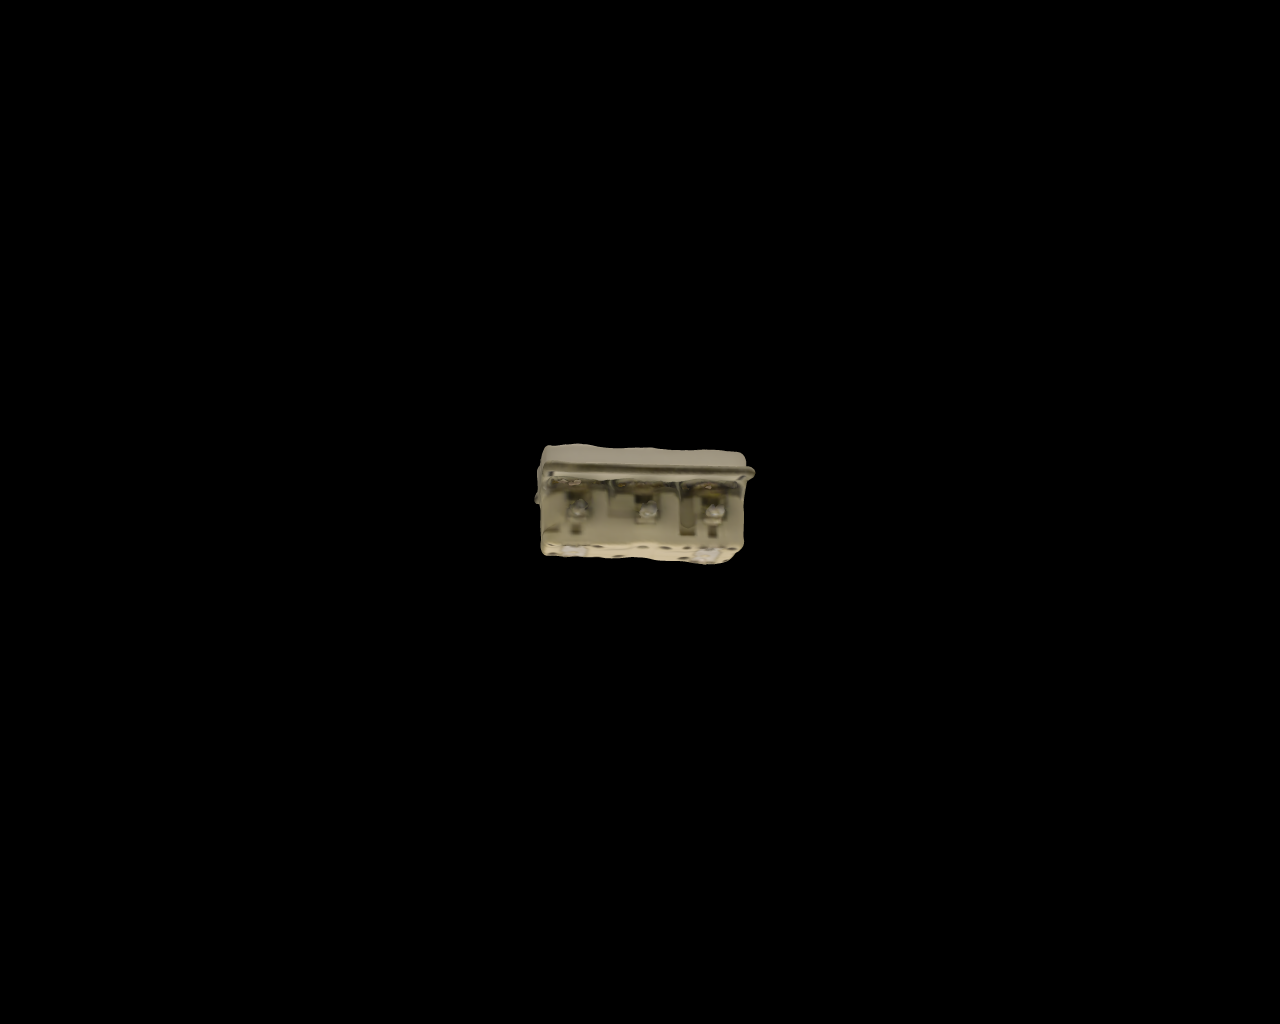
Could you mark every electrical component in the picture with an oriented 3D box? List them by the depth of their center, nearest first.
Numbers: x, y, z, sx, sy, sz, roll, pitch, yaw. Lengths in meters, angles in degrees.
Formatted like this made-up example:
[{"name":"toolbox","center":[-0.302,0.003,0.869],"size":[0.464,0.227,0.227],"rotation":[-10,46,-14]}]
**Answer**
[{"name":"electrical component","center":[0.001,-0.003,0.650],"size":[0.121,0.063,0.078],"rotation":[3,-15,-9]}]
